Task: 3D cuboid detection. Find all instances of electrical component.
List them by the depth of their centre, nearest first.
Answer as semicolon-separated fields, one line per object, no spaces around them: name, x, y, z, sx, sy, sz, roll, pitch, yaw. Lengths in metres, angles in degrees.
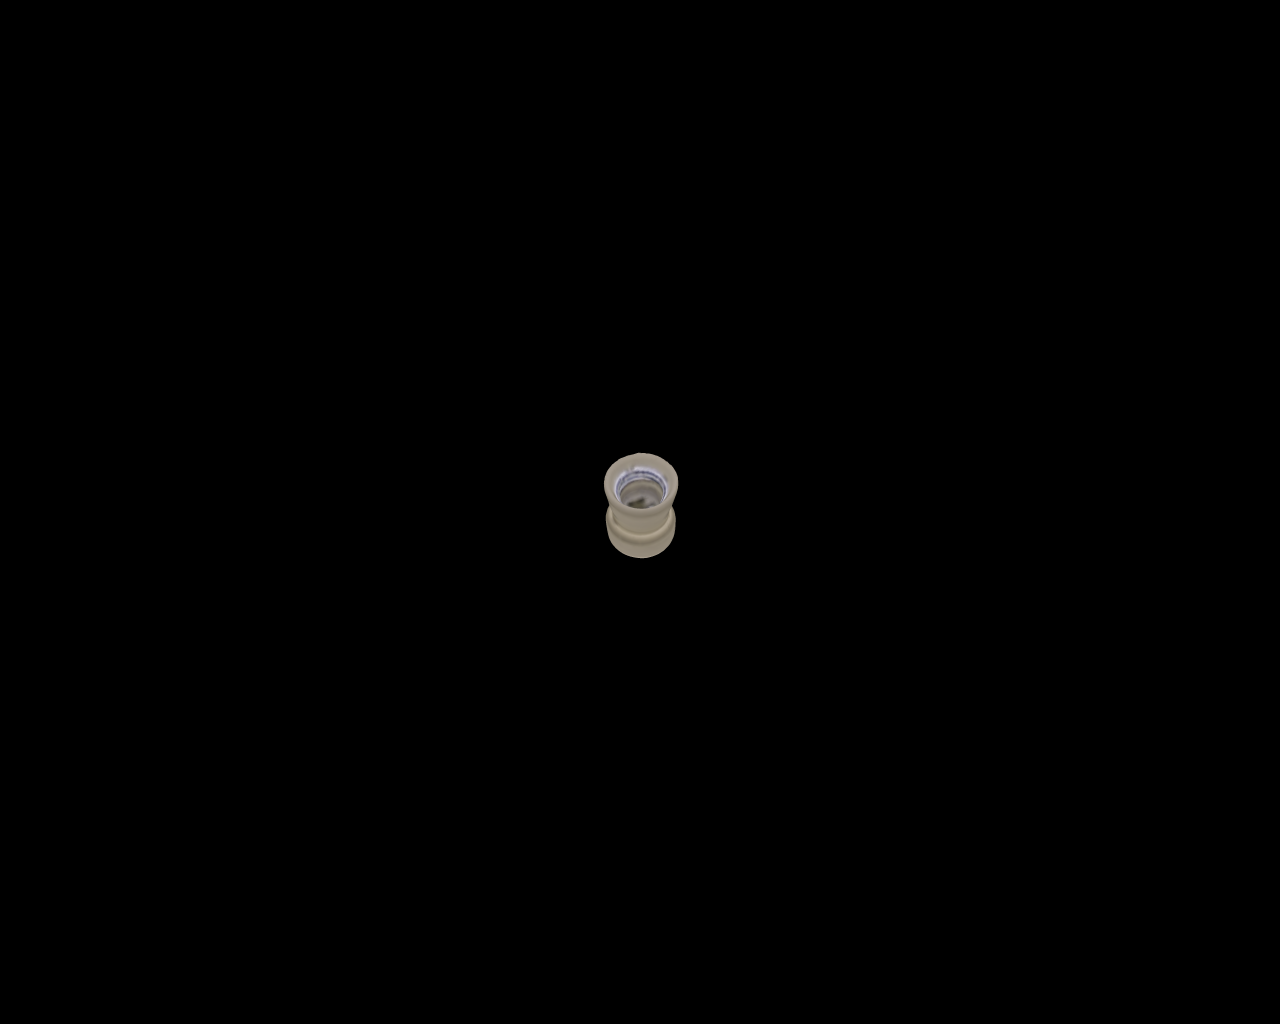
electrical component;0.001;-0.003;0.650;0.045;0.045;0.055;0;-36;0
